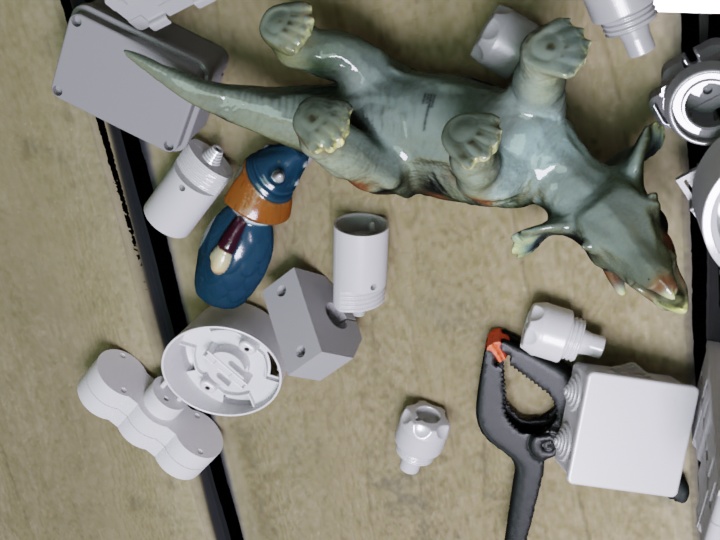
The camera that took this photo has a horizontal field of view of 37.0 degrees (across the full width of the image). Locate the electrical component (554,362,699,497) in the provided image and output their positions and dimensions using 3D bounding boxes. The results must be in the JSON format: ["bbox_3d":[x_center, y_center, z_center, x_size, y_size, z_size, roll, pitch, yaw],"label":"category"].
[{"bbox_3d":[0.204,0.121,0.834,0.100,0.048,0.099,9,97,-7],"label":"electrical component"}]

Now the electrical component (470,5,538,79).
[{"bbox_3d":[0.112,-0.151,0.744,0.062,0.043,0.043,30,121,-3],"label":"electrical component"}]

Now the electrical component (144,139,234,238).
[{"bbox_3d":[-0.133,-0.068,0.855,0.043,0.043,0.081,38,120,-6],"label":"electrical component"}]

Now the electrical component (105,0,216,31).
[{"bbox_3d":[-0.121,-0.222,0.752,0.121,0.063,0.079,-20,150,24],"label":"electrical component"}]

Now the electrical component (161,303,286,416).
[{"bbox_3d":[-0.111,0.077,0.913,0.099,0.064,0.099,6,118,12],"label":"electrical component"}]

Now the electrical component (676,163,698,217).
[{"bbox_3d":[0.289,-0.065,0.729,0.121,0.063,0.078,-31,105,27],"label":"electrical component"}]

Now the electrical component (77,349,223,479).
[{"bbox_3d":[-0.178,0.119,0.961,0.138,0.052,0.073,40,119,-7],"label":"electrical component"}]

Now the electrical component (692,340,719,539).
[{"bbox_3d":[0.296,0.131,0.758,0.105,0.186,0.060,10,119,10],"label":"electrical component"}]

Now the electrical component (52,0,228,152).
[{"bbox_3d":[-0.167,-0.149,0.814,0.113,0.057,0.078,26,121,1],"label":"electrical component"}]

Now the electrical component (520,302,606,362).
[{"bbox_3d":[0.159,0.052,0.837,0.062,0.043,0.043,17,120,5],"label":"electrical component"}]

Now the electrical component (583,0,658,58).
[{"bbox_3d":[0.163,-0.162,0.664,0.043,0.043,0.062,-19,111,24],"label":"electrical component"}]

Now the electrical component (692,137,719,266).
[{"bbox_3d":[0.266,-0.038,0.676,0.108,0.060,0.108,7,118,12],"label":"electrical component"}]

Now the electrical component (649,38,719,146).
[{"bbox_3d":[0.234,-0.117,0.720,0.078,0.057,0.058,-27,107,26],"label":"electrical component"}]

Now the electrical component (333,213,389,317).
[{"bbox_3d":[0.000,0.000,0.854,0.043,0.043,0.081,8,119,11],"label":"electrical component"}]

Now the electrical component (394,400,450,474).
[{"bbox_3d":[0.050,0.146,0.917,0.043,0.043,0.062,19,122,5],"label":"electrical component"}]
